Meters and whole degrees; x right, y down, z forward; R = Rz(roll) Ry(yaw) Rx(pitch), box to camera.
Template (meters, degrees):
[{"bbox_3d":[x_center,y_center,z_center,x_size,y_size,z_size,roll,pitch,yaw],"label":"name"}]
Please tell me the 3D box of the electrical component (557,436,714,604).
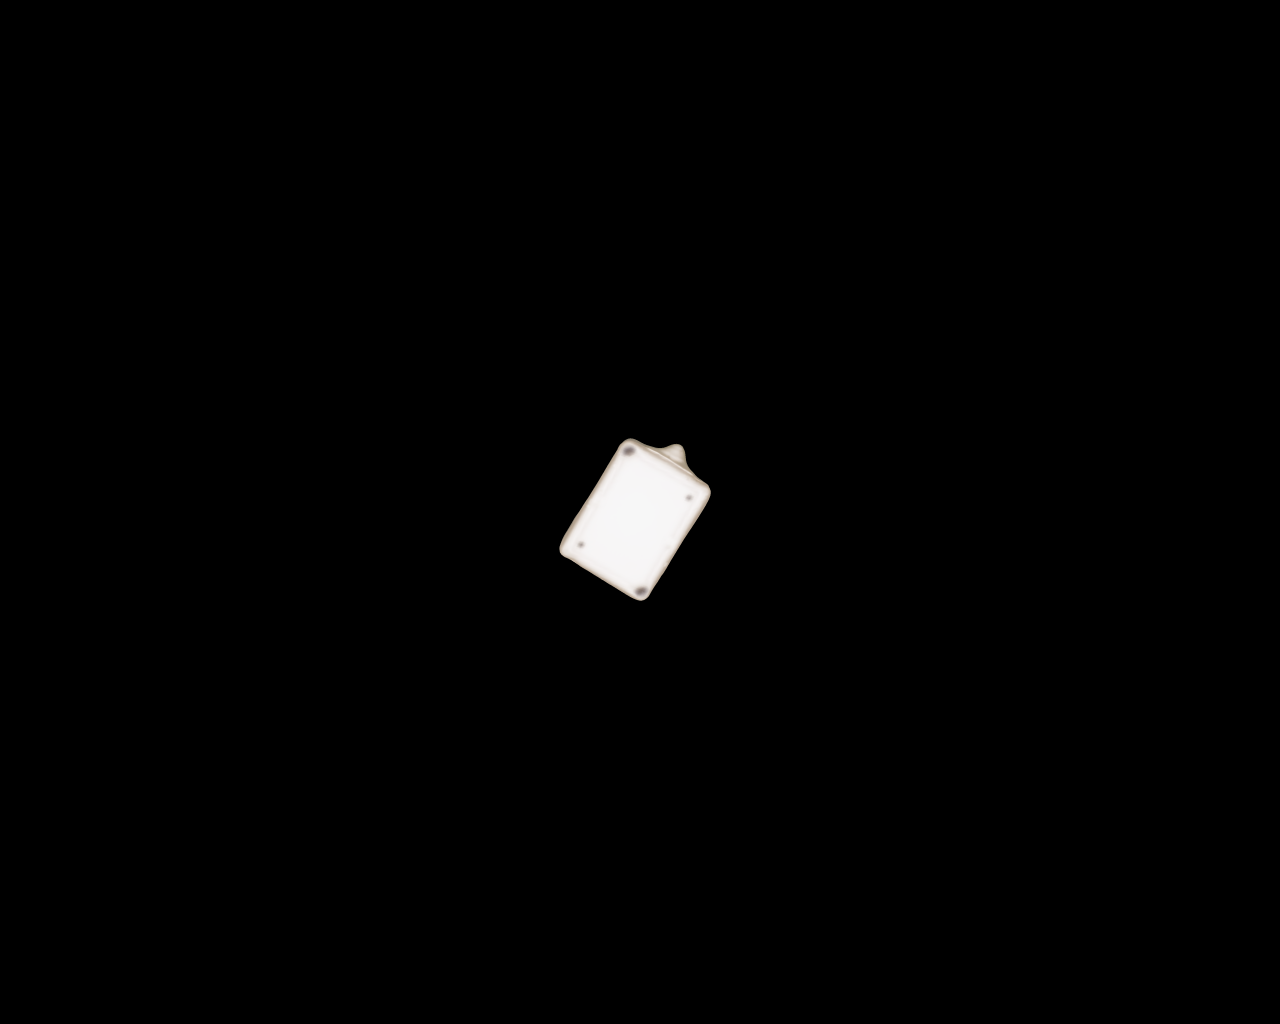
[{"bbox_3d":[0.001,-0.003,0.650,0.062,0.096,0.061,32,4,-2],"label":"electrical component"}]
